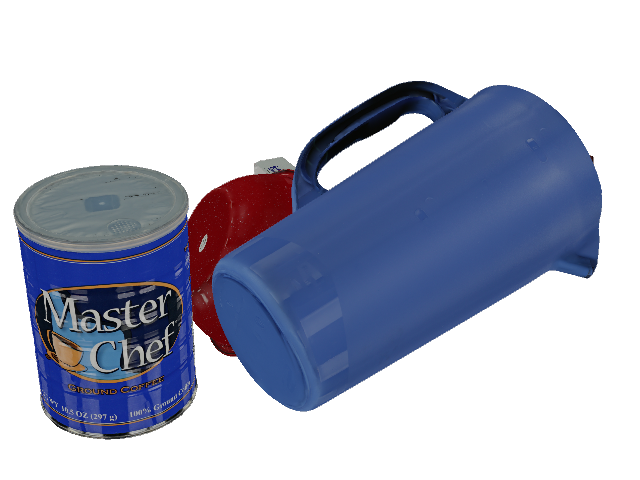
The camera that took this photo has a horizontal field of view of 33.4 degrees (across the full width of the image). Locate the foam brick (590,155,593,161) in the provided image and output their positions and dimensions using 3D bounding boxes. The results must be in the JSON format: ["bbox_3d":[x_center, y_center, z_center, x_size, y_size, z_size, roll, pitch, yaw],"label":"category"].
[{"bbox_3d":[0.187,-0.032,0.873,0.053,0.051,0.078,13,-42,7],"label":"foam brick"}]

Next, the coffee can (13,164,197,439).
[{"bbox_3d":[-0.131,0.037,0.668,0.103,0.140,0.103,1,29,-1],"label":"coffee can"}]

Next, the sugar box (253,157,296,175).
[{"bbox_3d":[-0.045,-0.002,1.279,0.048,0.176,0.093,-13,25,-20],"label":"sugar box"}]

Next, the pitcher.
[{"bbox_3d":[0.048,-0.002,0.696,0.242,0.145,0.149,-30,24,-25],"label":"pitcher"}]

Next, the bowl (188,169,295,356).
[{"bbox_3d":[-0.072,0.009,0.860,0.055,0.162,0.162,21,-11,-29],"label":"bowl"}]
